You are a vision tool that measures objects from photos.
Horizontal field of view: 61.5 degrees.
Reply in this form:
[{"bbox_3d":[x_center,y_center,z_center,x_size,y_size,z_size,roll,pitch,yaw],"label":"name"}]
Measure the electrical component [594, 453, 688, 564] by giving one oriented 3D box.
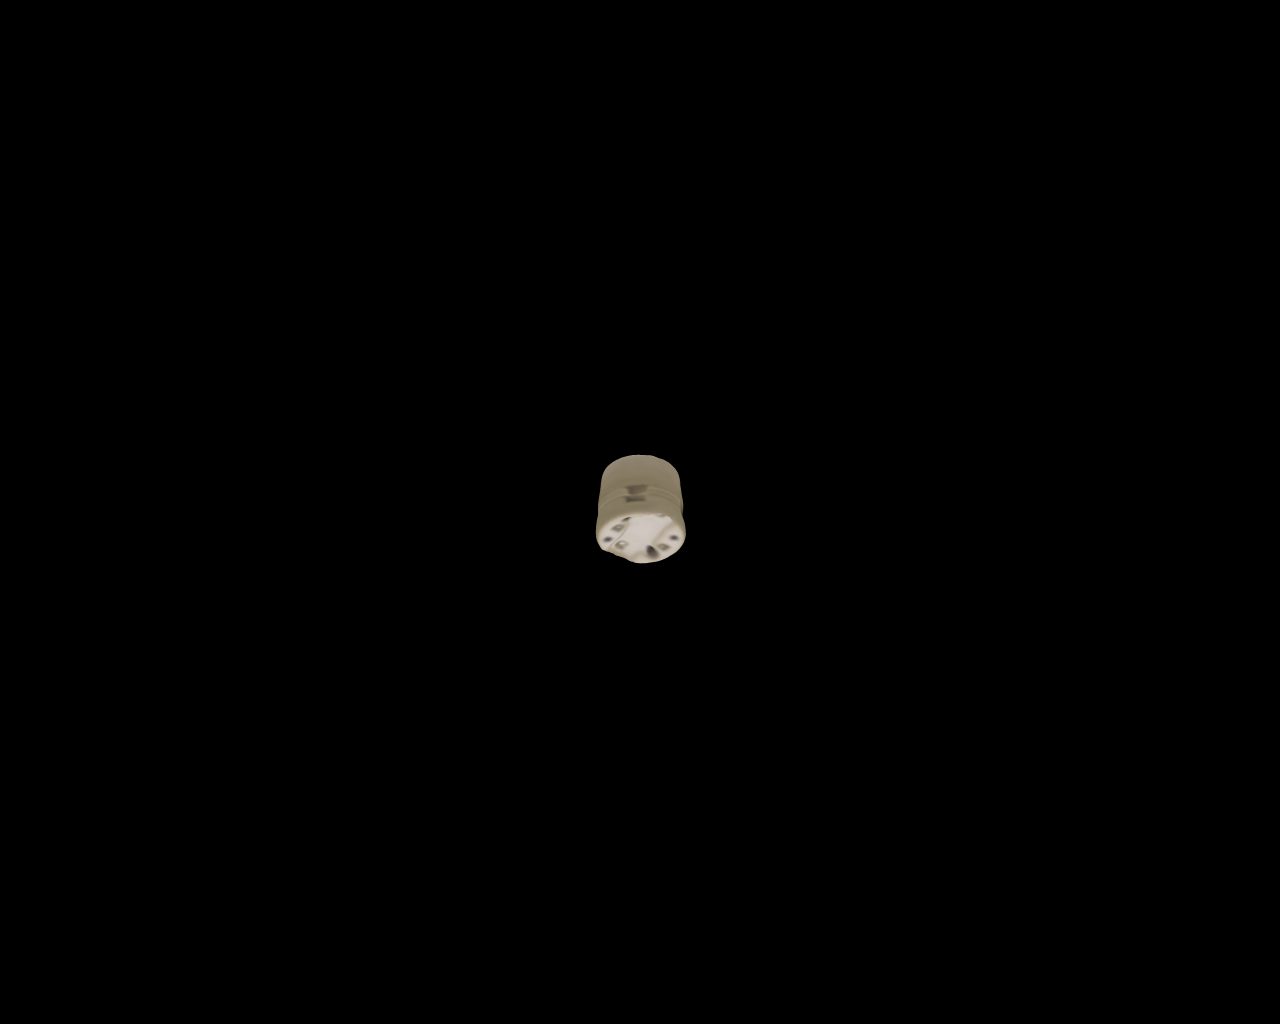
[{"bbox_3d":[0.001,-0.003,0.650,0.055,0.047,0.055,0,-36,0],"label":"electrical component"}]
